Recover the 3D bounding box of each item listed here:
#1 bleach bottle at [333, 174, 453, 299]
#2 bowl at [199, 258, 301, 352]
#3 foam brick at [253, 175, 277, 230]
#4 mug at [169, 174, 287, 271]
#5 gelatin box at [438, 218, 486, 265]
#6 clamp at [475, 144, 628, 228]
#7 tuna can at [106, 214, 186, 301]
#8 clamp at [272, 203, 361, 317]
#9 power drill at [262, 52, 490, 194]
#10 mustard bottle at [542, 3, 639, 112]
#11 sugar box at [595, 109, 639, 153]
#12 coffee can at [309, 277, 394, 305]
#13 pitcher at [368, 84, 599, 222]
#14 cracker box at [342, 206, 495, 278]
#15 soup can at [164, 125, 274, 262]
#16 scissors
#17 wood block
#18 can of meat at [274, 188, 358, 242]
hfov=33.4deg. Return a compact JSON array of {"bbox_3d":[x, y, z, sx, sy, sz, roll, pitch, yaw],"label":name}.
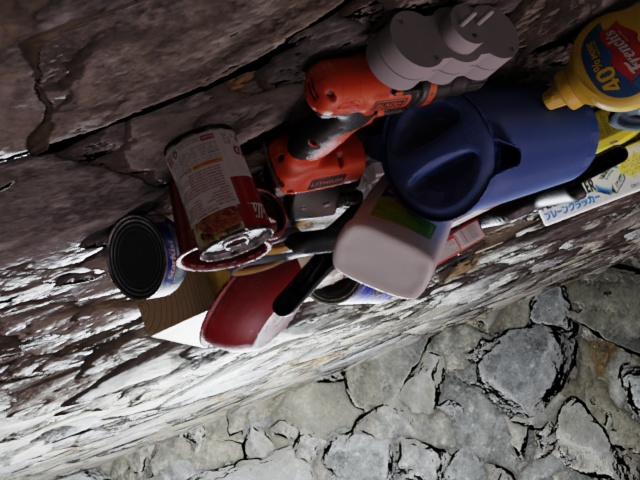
[{"bbox_3d":[0.093,-0.040,1.126,0.250,0.102,0.068,-63,176,-55],"label":"bleach bottle"},{"bbox_3d":[-0.067,0.076,1.238,0.162,0.055,0.162,-47,164,-18],"label":"bowl"},{"bbox_3d":[-0.087,-0.027,1.113,0.078,0.051,0.053,-24,166,9],"label":"foam brick"},{"bbox_3d":[-0.087,-0.024,1.021,0.117,0.081,0.093,-5,162,-23],"label":"mug"},{"bbox_3d":[0.169,-0.001,1.425,0.089,0.030,0.073,-31,-169,0],"label":"gelatin box"},{"bbox_3d":[0.279,-0.056,1.363,0.210,0.036,0.164,-24,-175,34],"label":"clamp"},{"bbox_3d":[-0.173,0.017,1.071,0.086,0.086,0.033,-31,166,35],"label":"tuna can"},{"bbox_3d":[0.015,0.002,1.135,0.171,0.039,0.120,-41,161,-27],"label":"clamp"},{"bbox_3d":[0.043,-0.113,0.965,0.184,0.057,0.188,-10,160,-30],"label":"power drill"},{"bbox_3d":[0.300,-0.178,1.021,0.192,0.096,0.058,-29,166,28],"label":"mustard bottle"},{"bbox_3d":[0.331,-0.124,1.399,0.176,0.048,0.093,-27,168,15],"label":"sugar box"},{"bbox_3d":[0.046,0.038,1.472,0.103,0.103,0.140,-28,166,25],"label":"coffee can"},{"bbox_3d":[0.176,-0.101,1.105,0.242,0.149,0.145,-12,149,-47],"label":"pitcher"},{"bbox_3d":[0.131,-0.039,1.329,0.214,0.072,0.164,-28,176,25],"label":"cracker box"},{"bbox_3d":[-0.090,-0.041,0.935,0.068,0.102,0.068,-20,167,-5],"label":"soup can"},{"bbox_3d":[-0.008,0.001,1.172,0.201,0.016,0.096,-15,162,-32],"label":"scissors"},{"bbox_3d":[-0.150,0.070,1.317,0.091,0.090,0.206,-24,166,8],"label":"wood block"},{"bbox_3d":[-0.009,-0.039,1.175,0.084,0.057,0.102,-28,165,18],"label":"can of meat"}]
